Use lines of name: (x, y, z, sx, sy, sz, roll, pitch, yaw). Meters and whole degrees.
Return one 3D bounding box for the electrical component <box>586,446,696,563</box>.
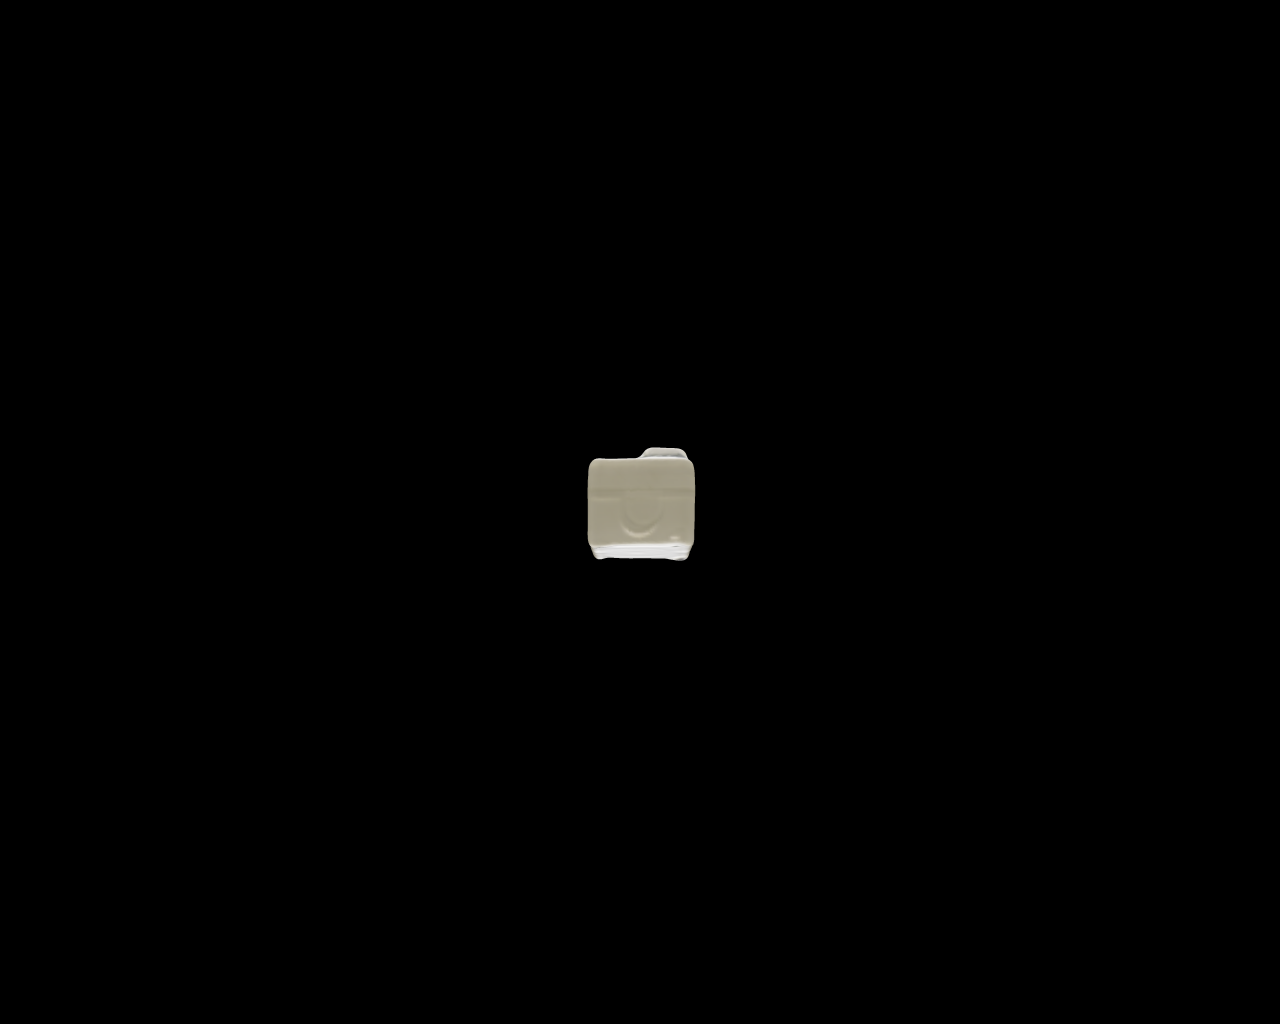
electrical component: (0.001, -0.003, 0.650, 0.062, 0.061, 0.096, 0, -9, 0)
